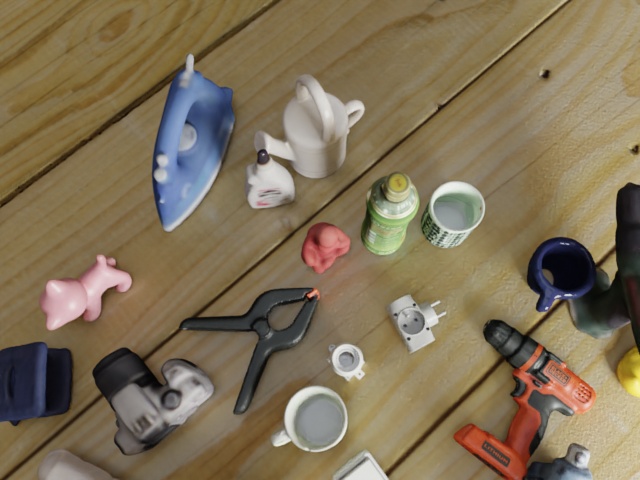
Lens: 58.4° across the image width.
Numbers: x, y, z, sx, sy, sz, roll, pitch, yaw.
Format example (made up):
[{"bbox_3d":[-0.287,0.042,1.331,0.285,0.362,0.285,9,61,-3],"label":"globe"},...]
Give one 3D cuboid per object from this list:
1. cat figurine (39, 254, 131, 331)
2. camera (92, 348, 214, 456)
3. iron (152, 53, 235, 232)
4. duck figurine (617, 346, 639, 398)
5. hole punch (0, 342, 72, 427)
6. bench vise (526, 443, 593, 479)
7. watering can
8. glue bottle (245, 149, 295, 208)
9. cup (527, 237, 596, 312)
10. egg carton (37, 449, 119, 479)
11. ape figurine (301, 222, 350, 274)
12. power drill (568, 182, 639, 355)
[{"bbox_3d":[-0.352,0.072,0.837,0.067,0.118,0.128,38,77,11],"label":"cat figurine"},{"bbox_3d":[-0.246,0.209,0.804,0.143,0.101,0.136,-40,77,-11],"label":"camera"},{"bbox_3d":[-0.217,-0.153,0.892,0.118,0.141,0.258,11,74,4],"label":"iron"},{"bbox_3d":[0.488,0.184,0.819,0.104,0.086,0.077,-22,74,-6],"label":"duck figurine"},{"bbox_3d":[-0.418,0.204,0.811,0.101,0.091,0.108,-6,73,-2],"label":"hole punch"},{"bbox_3d":[0.294,0.358,0.696,0.121,0.220,0.207,0,73,0],"label":"bench vise"},{"bbox_3d":[-0.013,-0.171,0.870,0.101,0.194,0.173,40,77,11],"label":"watering can"},{"bbox_3d":[-0.080,-0.094,0.858,0.078,0.173,0.037,-13,73,-3],"label":"glue bottle"},{"bbox_3d":[0.341,0.062,0.851,0.091,0.095,0.118,30,76,9],"label":"cup"},{"bbox_3d":[-0.326,0.359,0.775,0.150,0.069,0.107,24,75,7],"label":"egg carton"},{"bbox_3d":[0.008,0.003,0.870,0.078,0.092,0.076,-5,73,-1],"label":"ape figurine"},{"bbox_3d":[0.417,0.060,0.792,0.075,0.208,0.229,-11,73,-3],"label":"power drill"}]
